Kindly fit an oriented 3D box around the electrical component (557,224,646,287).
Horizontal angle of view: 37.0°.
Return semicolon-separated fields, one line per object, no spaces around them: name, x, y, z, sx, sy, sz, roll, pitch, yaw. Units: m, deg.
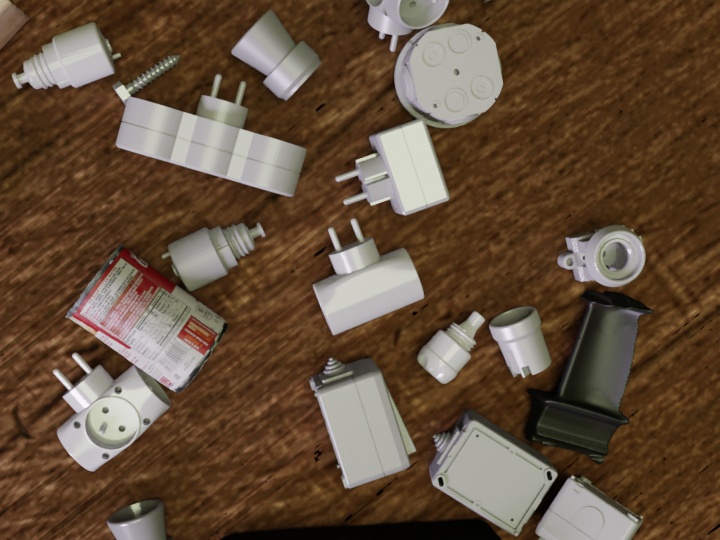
electrical component;0.197;-0.012;0.855;0.066;0.055;0.048;-15;97;-6

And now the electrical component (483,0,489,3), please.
electrical component;0.086;-0.243;0.826;0.064;0.042;0.081;34;91;-10

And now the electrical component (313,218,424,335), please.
electrical component;0.000;0.000;0.837;0.077;0.044;0.079;-22;98;-5

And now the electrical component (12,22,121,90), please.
electrical component;-0.219;-0.154;0.797;0.078;0.040;0.040;-22;98;-4

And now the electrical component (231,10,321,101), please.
electrical component;-0.063;-0.161;0.814;0.055;0.045;0.045;43;89;-9

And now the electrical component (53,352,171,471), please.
electrical component;-0.200;0.099;0.821;0.077;0.044;0.079;-40;99;-2

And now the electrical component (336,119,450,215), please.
electrical component;0.020;-0.073;0.831;0.077;0.047;0.065;-20;97;-5

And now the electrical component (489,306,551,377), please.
electrical component;0.130;0.058;0.862;0.040;0.040;0.046;-23;103;-5

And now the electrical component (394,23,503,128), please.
electrical component;0.069;-0.150;0.828;0.080;0.051;0.080;-1;95;-7

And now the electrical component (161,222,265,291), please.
electrical component;-0.110;-0.015;0.824;0.078;0.040;0.040;-26;98;-4

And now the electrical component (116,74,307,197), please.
electrical component;-0.107;-0.109;0.809;0.138;0.052;0.073;16;94;-9

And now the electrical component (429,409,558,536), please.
electrical component;0.099;0.156;0.860;0.096;0.061;0.061;32;93;-1

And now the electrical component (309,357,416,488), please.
electrical component;0.001;0.110;0.839;0.061;0.062;0.096;-18;97;-5

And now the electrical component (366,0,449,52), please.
electrical component;0.027;-0.204;0.811;0.044;0.077;0.079;-12;137;-25

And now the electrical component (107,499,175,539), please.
electrical component;-0.167;0.212;0.836;0.045;0.045;0.055;-17;98;-5

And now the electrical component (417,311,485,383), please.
electrical component;0.076;0.059;0.857;0.035;0.035;0.061;42;87;-9

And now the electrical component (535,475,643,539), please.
electrical component;0.183;0.206;0.859;0.062;0.096;0.061;33;90;20
